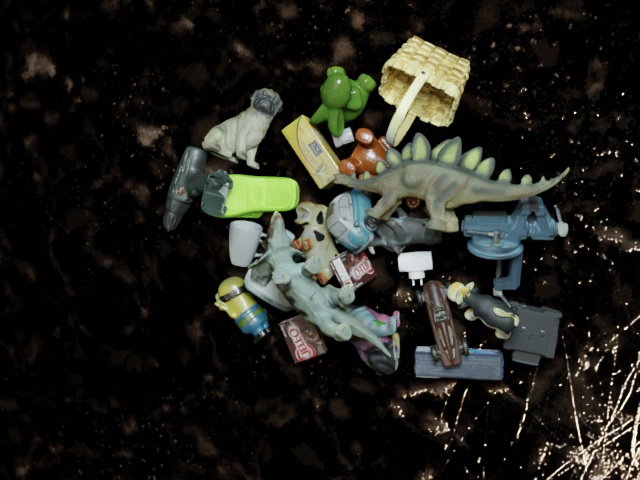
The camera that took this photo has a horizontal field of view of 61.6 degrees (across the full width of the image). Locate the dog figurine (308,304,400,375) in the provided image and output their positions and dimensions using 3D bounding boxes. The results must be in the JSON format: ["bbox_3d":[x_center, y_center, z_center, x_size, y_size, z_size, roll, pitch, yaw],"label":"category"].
[{"bbox_3d":[0.084,0.225,1.309,0.219,0.108,0.191,3,99,18],"label":"dog figurine"}]

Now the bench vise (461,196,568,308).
[{"bbox_3d":[0.429,0.020,1.201,0.224,0.129,0.240,-3,115,5],"label":"bench vise"}]

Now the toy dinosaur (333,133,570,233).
[{"bbox_3d":[0.254,-0.115,1.121,0.472,0.105,0.198,10,96,16],"label":"toy dinosaur"}]

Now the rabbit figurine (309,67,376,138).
[{"bbox_3d":[0.036,-0.326,1.229,0.121,0.170,0.159,30,101,10],"label":"rabbit figurine"}]

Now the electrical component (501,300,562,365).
[{"bbox_3d":[0.482,0.216,1.233,0.115,0.058,0.134,9,97,15],"label":"electrical component"}]

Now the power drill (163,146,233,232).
[{"bbox_3d":[-0.311,-0.114,1.351,0.208,0.086,0.232,19,93,51],"label":"power drill"}]

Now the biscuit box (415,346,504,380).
[{"bbox_3d":[0.329,0.292,1.276,0.203,0.059,0.062,0,94,14],"label":"biscuit box"}]

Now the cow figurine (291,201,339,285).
[{"bbox_3d":[-0.003,-0.004,1.306,0.086,0.127,0.194,-6,113,50],"label":"cow figurine"}]

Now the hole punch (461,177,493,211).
[{"bbox_3d":[0.323,-0.114,1.214,0.142,0.116,0.092,26,109,10],"label":"hole punch"}]

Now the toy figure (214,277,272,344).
[{"bbox_3d":[-0.191,0.176,1.382,0.089,0.082,0.180,-42,81,7],"label":"toy figure"}]

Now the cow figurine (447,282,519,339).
[{"bbox_3d":[0.357,0.147,1.188,0.167,0.098,0.068,32,82,18],"label":"cow figurine"}]

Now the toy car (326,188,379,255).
[{"bbox_3d":[0.067,-0.053,1.247,0.103,0.109,0.161,9,63,-25],"label":"toy car"}]

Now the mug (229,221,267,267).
[{"bbox_3d":[-0.183,0.014,1.371,0.110,0.081,0.107,11,110,-6],"label":"mug"}]

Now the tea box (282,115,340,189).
[{"bbox_3d":[-0.010,-0.208,1.291,0.068,0.098,0.169,-33,85,14],"label":"tea box"}]

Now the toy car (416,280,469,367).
[{"bbox_3d":[0.285,0.190,1.252,0.089,0.053,0.202,-13,69,7],"label":"toy car"}]

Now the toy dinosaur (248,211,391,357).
[{"bbox_3d":[-0.017,0.128,1.230,0.131,0.192,0.404,-41,96,-15],"label":"toy dinosaur"}]

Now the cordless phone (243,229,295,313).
[{"bbox_3d":[-0.092,0.073,1.342,0.146,0.089,0.184,31,96,-4],"label":"cordless phone"}]

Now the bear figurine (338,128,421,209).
[{"bbox_3d":[0.159,-0.159,1.241,0.196,0.132,0.120,35,104,14],"label":"bear figurine"}]

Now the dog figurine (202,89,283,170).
[{"bbox_3d":[-0.196,-0.292,1.339,0.172,0.121,0.190,18,85,8],"label":"dog figurine"}]

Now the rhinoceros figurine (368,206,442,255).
[{"bbox_3d":[0.191,-0.019,1.264,0.190,0.073,0.111,-6,127,18],"label":"rhinoceros figurine"}]
